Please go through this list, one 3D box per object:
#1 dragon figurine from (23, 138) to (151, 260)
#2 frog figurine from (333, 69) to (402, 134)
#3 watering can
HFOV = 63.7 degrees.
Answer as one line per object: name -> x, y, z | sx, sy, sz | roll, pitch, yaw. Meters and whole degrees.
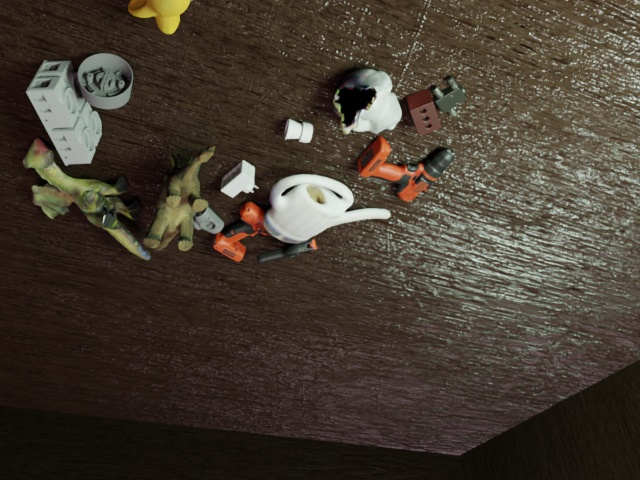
dragon figurine -> -0.596, -0.083, 1.290 | 0.243, 0.125, 0.400 | 9, 140, 14
frog figurine -> 0.108, -0.288, 1.077 | 0.161, 0.124, 0.135 | -17, 137, -49
watering can -> 0.004, -0.066, 1.318 | 0.345, 0.106, 0.221 | 20, 137, -39
